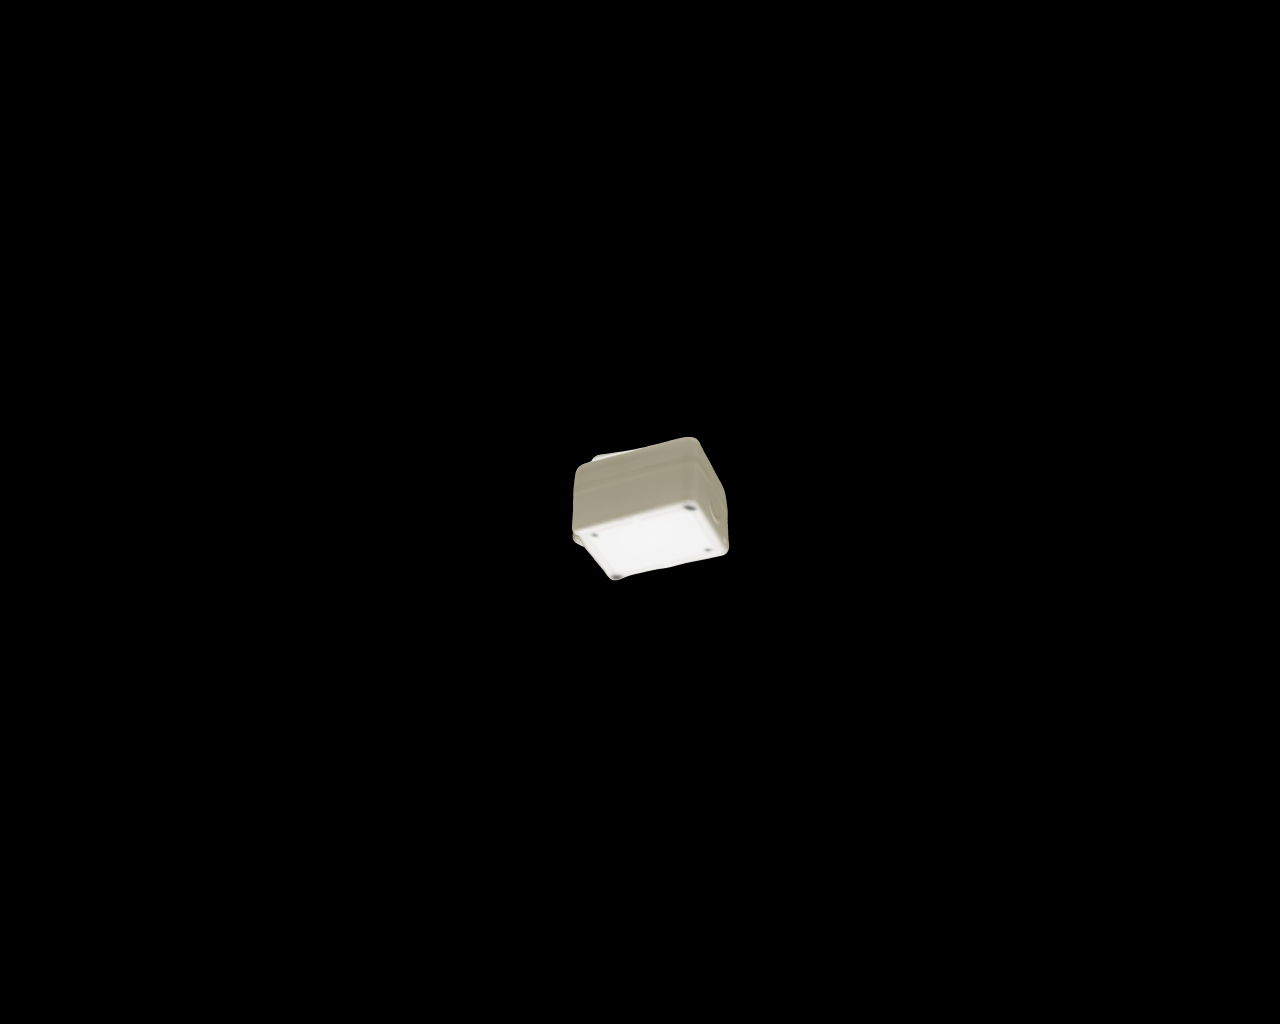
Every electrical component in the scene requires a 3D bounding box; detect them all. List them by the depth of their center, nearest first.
[{"bbox_3d":[0.001,-0.003,0.650,0.096,0.061,0.061,-14,-40,17],"label":"electrical component"}]
